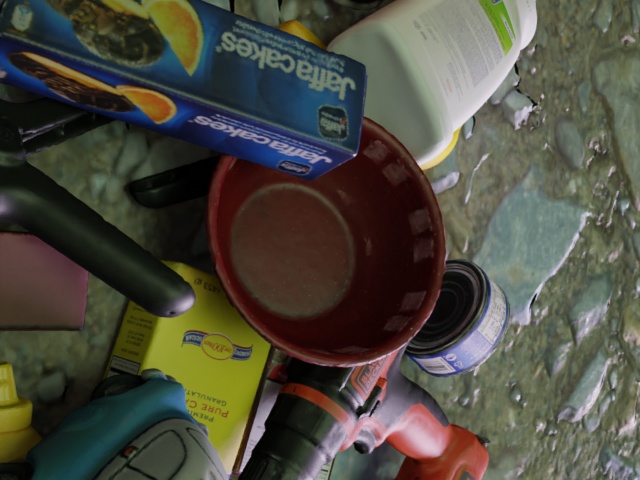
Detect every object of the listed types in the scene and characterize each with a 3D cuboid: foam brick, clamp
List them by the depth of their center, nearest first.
[{"bbox_3d":[-0.164,-0.049,0.548,0.209,0.036,0.164,17,43,-28],"label":"clamp"},{"bbox_3d":[-0.169,0.020,0.565,0.078,0.053,0.051,4,91,-44],"label":"foam brick"},{"bbox_3d":[-0.044,-0.052,0.685,0.171,0.039,0.120,32,89,-42],"label":"clamp"}]

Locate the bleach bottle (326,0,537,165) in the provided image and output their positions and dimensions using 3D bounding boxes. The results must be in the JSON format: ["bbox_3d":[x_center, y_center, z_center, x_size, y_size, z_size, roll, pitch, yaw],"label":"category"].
[{"bbox_3d":[0.102,-0.140,0.772,0.250,0.068,0.102,-37,105,-50],"label":"bleach bottle"}]

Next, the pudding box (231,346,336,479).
[{"bbox_3d":[-0.021,0.107,0.720,0.089,0.039,0.113,25,79,-44],"label":"pudding box"}]

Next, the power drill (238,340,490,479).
[{"bbox_3d":[0.035,0.142,0.713,0.184,0.057,0.187,-56,133,-25],"label":"power drill"}]

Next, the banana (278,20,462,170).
[{"bbox_3d":[0.038,-0.091,0.762,0.197,0.037,0.069,18,65,-44],"label":"banana"}]

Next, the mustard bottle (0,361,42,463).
[{"bbox_3d":[-0.176,0.160,0.567,0.096,0.058,0.191,0,93,-45],"label":"mustard bottle"}]

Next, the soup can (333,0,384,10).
[{"bbox_3d":[0.039,-0.216,0.727,0.068,0.069,0.102,50,61,-34],"label":"soup can"}]

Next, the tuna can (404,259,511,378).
[{"bbox_3d":[0.096,0.057,0.792,0.033,0.086,0.086,43,66,-35],"label":"tuna can"}]

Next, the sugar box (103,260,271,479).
[{"bbox_3d":[-0.090,0.108,0.651,0.093,0.048,0.176,24,76,-41],"label":"sugar box"}]

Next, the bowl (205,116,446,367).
[{"bbox_3d":[-0.004,0.001,0.651,0.161,0.055,0.162,8,73,-27],"label":"bowl"}]
